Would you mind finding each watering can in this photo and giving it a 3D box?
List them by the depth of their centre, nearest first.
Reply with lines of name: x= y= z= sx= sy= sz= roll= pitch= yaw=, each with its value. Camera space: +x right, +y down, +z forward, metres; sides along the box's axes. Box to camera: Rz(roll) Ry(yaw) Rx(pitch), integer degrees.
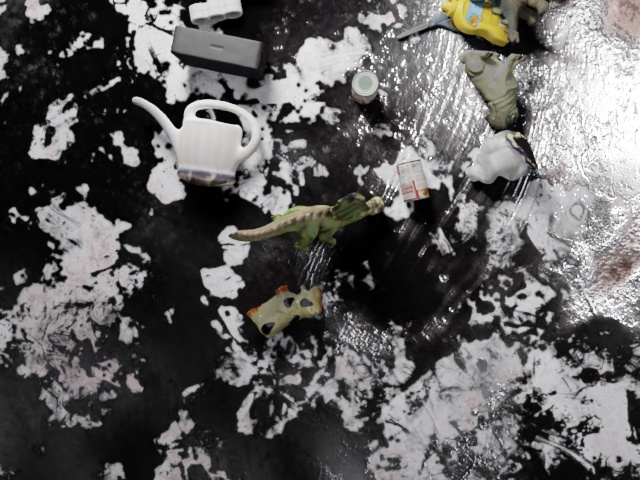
watering can: x=-0.329 y=-0.259 z=1.349 sx=0.348 sy=0.104 sz=0.224 roll=8 pitch=93 yaw=2

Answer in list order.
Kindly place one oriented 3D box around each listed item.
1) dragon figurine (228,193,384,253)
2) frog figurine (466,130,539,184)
dragon figurine: x=0.004 y=-0.063 z=1.247 sx=0.239 sy=0.412 sz=0.123 roll=-34 pitch=73 yaw=42
frog figurine: x=0.461 y=-0.202 z=1.327 sx=0.136 sy=0.126 sz=0.157 roll=34 pitch=137 yaw=-21
